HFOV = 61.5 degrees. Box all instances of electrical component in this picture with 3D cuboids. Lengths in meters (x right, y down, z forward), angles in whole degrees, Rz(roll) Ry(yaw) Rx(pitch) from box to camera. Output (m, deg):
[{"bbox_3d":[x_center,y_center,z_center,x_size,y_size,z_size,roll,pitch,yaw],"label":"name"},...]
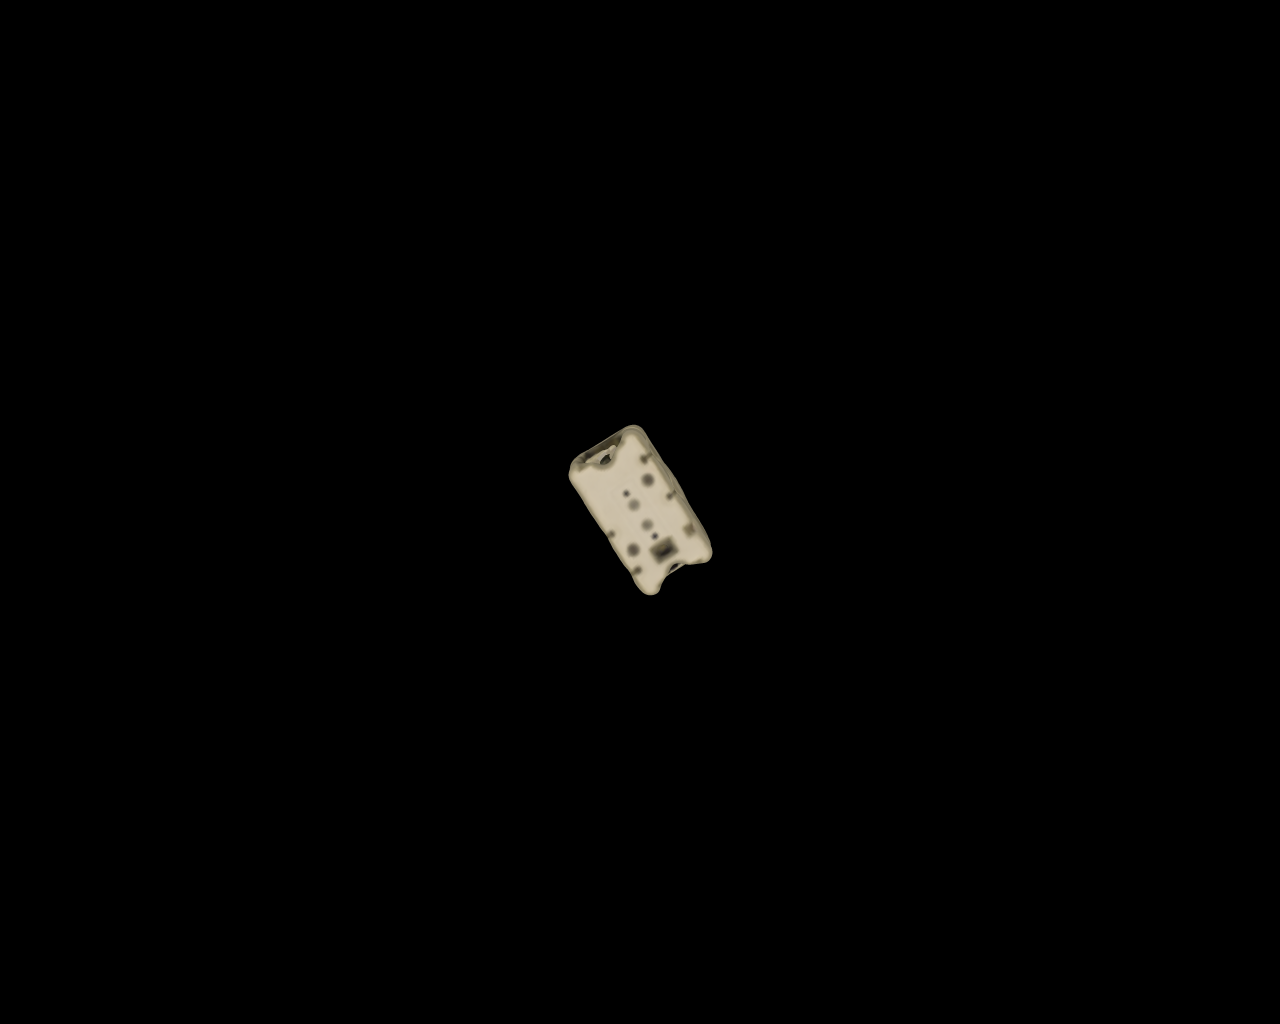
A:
[{"bbox_3d":[0.001,-0.003,0.650,0.050,0.089,0.056,-31,8,5],"label":"electrical component"}]
